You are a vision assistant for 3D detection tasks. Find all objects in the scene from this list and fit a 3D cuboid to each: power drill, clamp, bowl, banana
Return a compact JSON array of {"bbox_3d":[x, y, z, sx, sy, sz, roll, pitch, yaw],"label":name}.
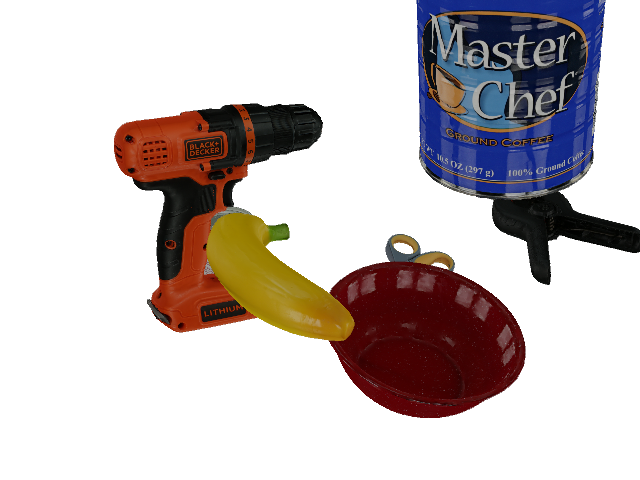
[{"bbox_3d":[-0.082,-0.024,0.918,0.184,0.188,0.057,-10,21,-24],"label":"power drill"},{"bbox_3d":[0.234,-0.018,1.055,0.120,0.039,0.171,-8,34,-14],"label":"clamp"},{"bbox_3d":[0.077,0.088,0.847,0.162,0.055,0.162,7,37,-6],"label":"bowl"},{"bbox_3d":[-0.035,0.015,0.680,0.069,0.037,0.198,-4,20,-12],"label":"banana"}]

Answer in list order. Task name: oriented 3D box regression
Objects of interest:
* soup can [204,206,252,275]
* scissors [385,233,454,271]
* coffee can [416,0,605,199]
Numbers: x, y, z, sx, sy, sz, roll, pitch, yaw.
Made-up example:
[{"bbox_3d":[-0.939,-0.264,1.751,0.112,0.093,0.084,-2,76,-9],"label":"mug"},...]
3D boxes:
[{"bbox_3d":[-0.106,0.021,1.175,0.068,0.102,0.068,1,26,-1],"label":"soup can"},{"bbox_3d":[0.080,0.031,1.269,0.201,0.016,0.096,-10,41,-42],"label":"scissors"},{"bbox_3d":[0.104,-0.109,0.591,0.103,0.140,0.103,-4,35,2],"label":"coffee can"}]
